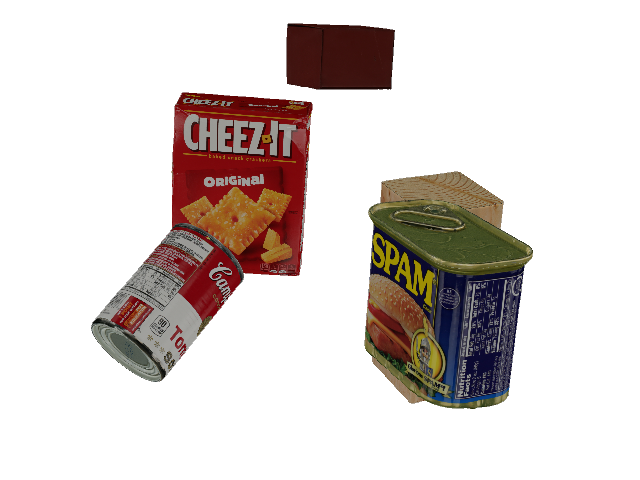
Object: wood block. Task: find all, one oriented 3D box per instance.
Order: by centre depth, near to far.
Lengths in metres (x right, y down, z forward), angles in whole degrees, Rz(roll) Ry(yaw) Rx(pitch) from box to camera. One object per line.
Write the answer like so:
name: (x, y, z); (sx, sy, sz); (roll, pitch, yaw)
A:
wood block: (0.114, 0.046, 1.067); (0.090, 0.206, 0.091); (-9, 27, -22)

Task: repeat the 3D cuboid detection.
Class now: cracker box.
cracker box: (-0.099, -0.066, 1.319); (0.164, 0.214, 0.072); (4, 22, 0)

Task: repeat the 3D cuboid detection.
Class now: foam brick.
foam brick: (0.017, -0.155, 0.900); (0.078, 0.051, 0.053); (-6, 17, -34)

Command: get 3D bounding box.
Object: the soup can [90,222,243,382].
soup can: (-0.114, 0.046, 0.796); (0.068, 0.102, 0.068); (29, -28, 17)

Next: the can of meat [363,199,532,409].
can of meat: (0.064, 0.033, 0.578); (0.057, 0.084, 0.102); (-6, 22, -24)
